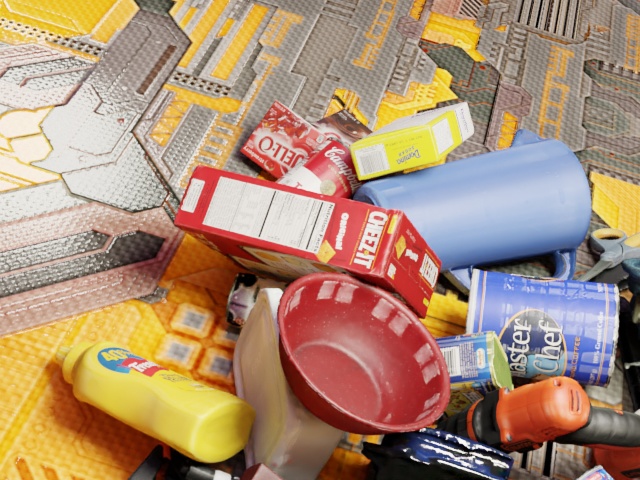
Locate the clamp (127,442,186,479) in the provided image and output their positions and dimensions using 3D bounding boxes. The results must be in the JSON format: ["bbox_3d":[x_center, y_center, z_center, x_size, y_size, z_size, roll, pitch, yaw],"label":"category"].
[{"bbox_3d":[-0.114,0.243,0.864,0.120,0.039,0.171,21,39,-17],"label":"clamp"}]

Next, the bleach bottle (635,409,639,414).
[{"bbox_3d":[0.417,0.167,1.068,0.250,0.068,0.103,-22,53,-36],"label":"bleach bottle"}]

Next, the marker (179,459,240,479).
[{"bbox_3d":[-0.062,0.212,0.898,0.121,0.020,0.020,24,41,-13],"label":"marker"}]

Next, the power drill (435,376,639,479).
[{"bbox_3d":[0.217,0.176,0.956,0.187,0.185,0.057,13,65,-26],"label":"power drill"}]

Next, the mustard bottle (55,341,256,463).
[{"bbox_3d":[-0.156,0.132,0.930,0.192,0.058,0.096,19,4,28],"label":"mustard bottle"}]

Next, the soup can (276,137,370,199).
[{"bbox_3d":[-0.005,-0.056,1.164,0.102,0.068,0.069,-40,63,-17],"label":"soup can"}]

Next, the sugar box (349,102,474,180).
[{"bbox_3d":[0.105,-0.110,1.172,0.093,0.048,0.176,-12,8,24],"label":"sugar box"}]

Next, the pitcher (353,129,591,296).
[{"bbox_3d":[0.164,-0.018,1.160,0.242,0.145,0.149,-12,35,-21],"label":"pitcher"}]

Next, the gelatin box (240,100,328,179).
[{"bbox_3d":[-0.037,-0.107,1.228,0.089,0.073,0.030,38,7,25],"label":"gelatin box"}]

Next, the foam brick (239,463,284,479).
[{"bbox_3d":[-0.037,0.226,0.864,0.078,0.051,0.053,38,65,-7],"label":"foam brick"}]

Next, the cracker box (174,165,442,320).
[{"bbox_3d":[-0.007,0.001,1.019,0.214,0.164,0.072,14,78,23],"label":"cracker box"}]

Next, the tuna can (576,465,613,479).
[{"bbox_3d":[0.225,0.237,0.923,0.086,0.086,0.034,-23,56,-34],"label":"tuna can"}]

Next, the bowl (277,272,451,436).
[{"bbox_3d":[0.025,0.104,0.878,0.162,0.055,0.162,22,37,-18],"label":"bowl"}]

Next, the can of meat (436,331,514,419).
[{"bbox_3d":[0.128,0.126,0.981,0.084,0.102,0.057,-9,58,18],"label":"can of meat"}]

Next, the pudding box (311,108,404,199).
[{"bbox_3d":[0.032,-0.099,1.263,0.089,0.039,0.114,-28,57,-37],"label":"pudding box"}]

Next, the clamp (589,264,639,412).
[{"bbox_3d":[0.310,0.080,1.149,0.165,0.036,0.209,29,48,15],"label":"clamp"}]

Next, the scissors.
[{"bbox_3d":[0.311,0.016,1.194,0.201,0.016,0.096,-16,21,-36],"label":"scissors"}]

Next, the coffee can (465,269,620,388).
[{"bbox_3d":[0.214,0.086,1.047,0.140,0.103,0.102,6,42,9],"label":"coffee can"}]
